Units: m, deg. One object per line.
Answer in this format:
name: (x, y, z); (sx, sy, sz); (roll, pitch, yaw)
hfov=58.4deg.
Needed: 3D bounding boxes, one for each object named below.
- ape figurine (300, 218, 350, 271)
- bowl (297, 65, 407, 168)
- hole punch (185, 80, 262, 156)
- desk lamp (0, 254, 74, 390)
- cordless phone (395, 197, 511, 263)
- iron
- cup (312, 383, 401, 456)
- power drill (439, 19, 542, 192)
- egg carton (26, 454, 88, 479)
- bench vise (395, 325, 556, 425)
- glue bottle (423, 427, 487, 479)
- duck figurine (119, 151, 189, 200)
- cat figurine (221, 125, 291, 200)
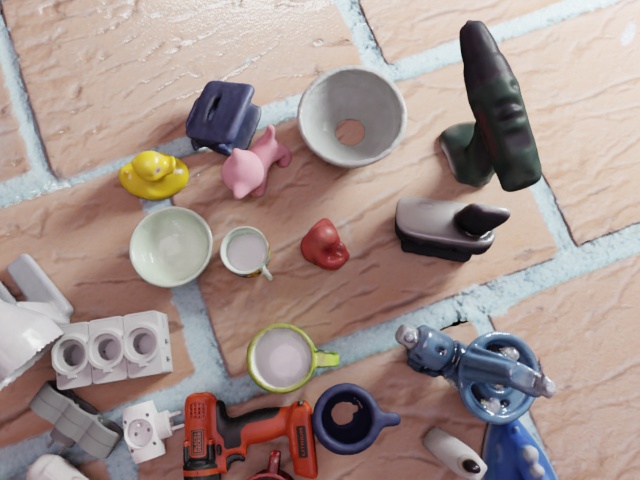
ape figurine: (0.008, 0.003, 0.847); (0.076, 0.092, 0.078); (2, 78, 1)
bowl: (0.050, -0.182, 0.895); (0.167, 0.075, 0.167); (0, 78, 1)
hole punch: (-0.155, -0.192, 0.892); (0.101, 0.091, 0.109); (19, 79, 5)
desk lamp: (-0.426, 0.107, 0.768); (0.118, 0.213, 0.203); (-42, 80, -8)
cordless phone: (0.183, -0.033, 0.806); (0.147, 0.185, 0.094); (6, 78, 2)
iron: (0.279, 0.349, 0.745); (0.118, 0.141, 0.258); (-11, 78, -1)
cup: (0.049, 0.244, 0.794); (0.117, 0.095, 0.092); (-1, 78, 1)
power drill: (0.234, -0.166, 0.821); (0.075, 0.208, 0.229); (-20, 78, -3)
egg carton: (-0.353, 0.373, 0.784); (0.150, 0.069, 0.107); (35, 81, 8)
bench vise: (0.200, 0.175, 0.743); (0.207, 0.220, 0.121); (6, 78, 2)
glue bottle: (0.182, 0.284, 0.744); (0.078, 0.173, 0.037); (35, 81, 8)
duck figurine: (-0.261, -0.107, 0.877); (0.104, 0.086, 0.077); (-5, 78, 0)
cat figurine: (-0.102, -0.117, 0.861); (0.067, 0.118, 0.128); (33, 80, 8)
